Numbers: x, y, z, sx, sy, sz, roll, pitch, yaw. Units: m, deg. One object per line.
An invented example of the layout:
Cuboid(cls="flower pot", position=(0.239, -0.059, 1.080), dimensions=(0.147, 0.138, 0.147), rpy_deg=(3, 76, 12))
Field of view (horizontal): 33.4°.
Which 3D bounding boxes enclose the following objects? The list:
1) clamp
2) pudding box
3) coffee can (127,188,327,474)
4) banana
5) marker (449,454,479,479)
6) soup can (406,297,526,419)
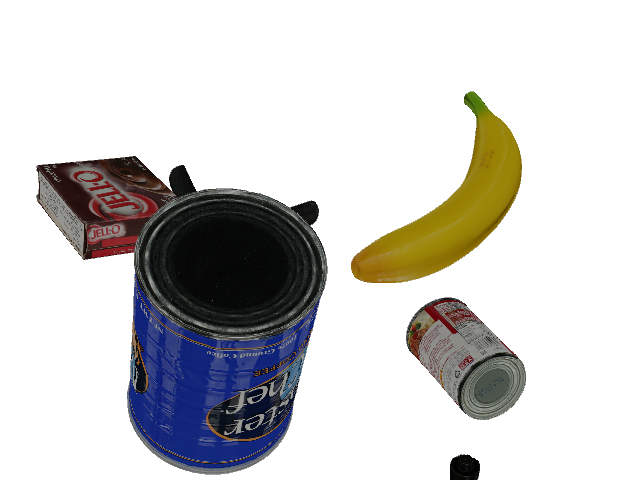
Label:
Cuboid(cls="clamp", position=(-0.113, -0.004, 1.064), dimensions=(0.165, 0.036, 0.209), rpy_deg=(19, 39, 14))
Cuboid(cls="pudding box", position=(-0.172, -0.029, 0.873), dimensions=(0.089, 0.039, 0.114), rpy_deg=(-8, 29, -33))
Cuboid(cls="coffee can", position=(-0.057, 0.055, 0.610), dimensions=(0.102, 0.103, 0.140), rpy_deg=(0, -40, -12))
Cuboid(cls="banana", position=(0.093, -0.027, 0.733), dimensions=(0.070, 0.037, 0.197), rpy_deg=(24, 50, 16))
Cuboid(cls="marker", position=(0.089, 0.184, 0.696), dimensions=(0.020, 0.121, 0.020), rpy_deg=(1, 36, -1))
Cuboid(cls="soup can", position=(0.129, 0.104, 0.951), dimensions=(0.068, 0.068, 0.102), rpy_deg=(0, 26, -25))
